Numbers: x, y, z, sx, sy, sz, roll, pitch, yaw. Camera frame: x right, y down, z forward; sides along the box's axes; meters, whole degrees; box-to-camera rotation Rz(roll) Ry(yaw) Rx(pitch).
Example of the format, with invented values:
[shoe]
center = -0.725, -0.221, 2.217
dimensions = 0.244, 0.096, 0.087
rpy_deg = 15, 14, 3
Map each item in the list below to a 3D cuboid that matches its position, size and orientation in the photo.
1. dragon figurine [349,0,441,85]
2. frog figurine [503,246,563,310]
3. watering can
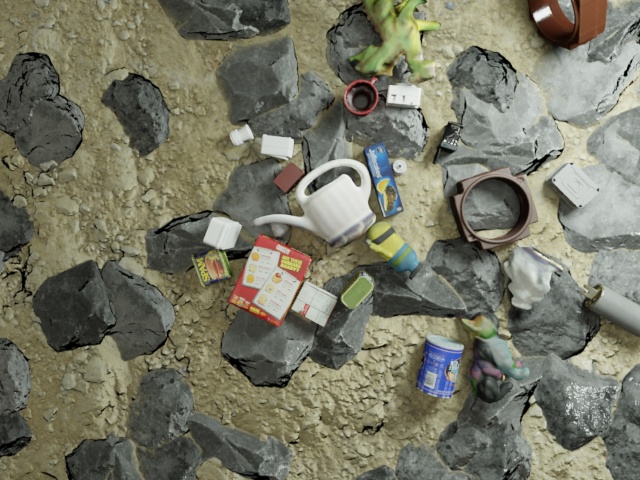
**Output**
[dragon figurine]
center = 0.167, -0.567, 1.408
dimensions = 0.414, 0.122, 0.241
rpy_deg = 39, 101, 20
[frog figurine]
center = 0.549, 0.102, 1.379
dimensions = 0.139, 0.122, 0.158
rpy_deg = 41, 106, 35
[watering can]
center = 0.004, -0.072, 1.422
dimensions = 0.347, 0.104, 0.224
rpy_deg = -35, 89, 1
